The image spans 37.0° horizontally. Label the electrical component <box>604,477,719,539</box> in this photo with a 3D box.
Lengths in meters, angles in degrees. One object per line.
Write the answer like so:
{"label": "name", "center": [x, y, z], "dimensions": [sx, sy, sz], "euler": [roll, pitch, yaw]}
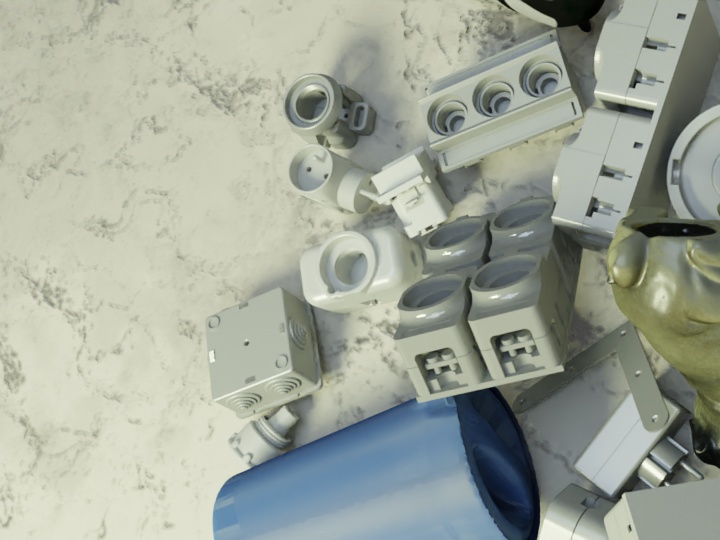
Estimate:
{"label": "electrical component", "center": [0.249, 0.187, 0.711], "dimensions": [0.150, 0.061, 0.089], "euler": [-7, 62, -8]}

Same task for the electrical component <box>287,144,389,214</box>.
{"label": "electrical component", "center": [-0.011, -0.071, 0.927], "dimensions": [0.079, 0.077, 0.044], "euler": [23, 90, 28]}

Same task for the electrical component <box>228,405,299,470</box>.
{"label": "electrical component", "center": [-0.080, 0.146, 0.934], "dimensions": [0.062, 0.048, 0.048], "euler": [-47, 63, 3]}

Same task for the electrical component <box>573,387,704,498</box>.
{"label": "electrical component", "center": [0.215, 0.136, 0.788], "dimensions": [0.076, 0.047, 0.083], "euler": [39, 98, 27]}

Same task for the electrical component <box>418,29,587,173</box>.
{"label": "electrical component", "center": [0.119, -0.134, 0.884], "dimensions": [0.121, 0.063, 0.078], "euler": [-20, 71, 21]}

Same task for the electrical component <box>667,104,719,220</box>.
{"label": "electrical component", "center": [0.281, -0.072, 0.786], "dimensions": [0.108, 0.060, 0.108], "euler": [3, 101, 18]}

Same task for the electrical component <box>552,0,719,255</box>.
{"label": "electrical component", "center": [0.207, -0.108, 0.810], "dimensions": [0.060, 0.105, 0.186], "euler": [18, 87, 28]}

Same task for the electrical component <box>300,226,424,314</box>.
{"label": "electrical component", "center": [0.000, 0.000, 0.916], "dimensions": [0.095, 0.059, 0.053], "euler": [-15, 73, 23]}

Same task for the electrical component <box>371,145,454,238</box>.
{"label": "electrical component", "center": [0.047, -0.064, 0.899], "dimensions": [0.042, 0.081, 0.063], "euler": [-28, 97, 19]}

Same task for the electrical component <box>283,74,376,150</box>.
{"label": "electrical component", "center": [-0.033, -0.142, 0.964], "dimensions": [0.078, 0.057, 0.058], "euler": [6, 82, 27]}

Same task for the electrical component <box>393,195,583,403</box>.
{"label": "electrical component", "center": [0.098, 0.012, 0.795], "dimensions": [0.105, 0.186, 0.060], "euler": [-16, 112, 23]}

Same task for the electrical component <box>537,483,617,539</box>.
{"label": "electrical component", "center": [0.162, 0.212, 0.780], "dimensions": [0.059, 0.054, 0.095], "euler": [23, 114, 28]}

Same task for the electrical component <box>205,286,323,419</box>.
{"label": "electrical component", "center": [-0.086, 0.071, 0.940], "dimensions": [0.100, 0.048, 0.099], "euler": [-23, 57, 20]}
